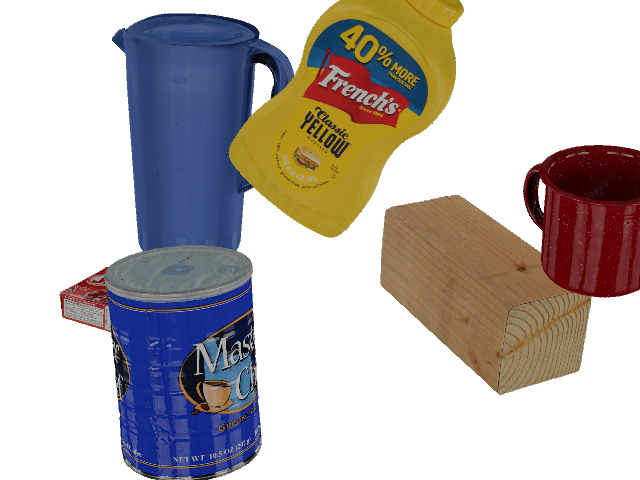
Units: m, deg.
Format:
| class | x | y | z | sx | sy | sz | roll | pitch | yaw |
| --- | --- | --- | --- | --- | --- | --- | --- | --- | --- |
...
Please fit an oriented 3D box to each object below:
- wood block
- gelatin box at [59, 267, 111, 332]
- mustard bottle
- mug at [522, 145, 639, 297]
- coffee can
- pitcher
| class | x | y | z | sx | sy | sz | roll | pitch | yaw |
| --- | --- | --- | --- | --- | --- | --- | --- | --- | --- |
| wood block | 0.146 | 0.043 | 0.995 | 0.090 | 0.090 | 0.206 | -11 | 30 | -24 |
| gelatin box | -0.187 | 0.057 | 1.002 | 0.089 | 0.030 | 0.073 | 14 | 23 | 22 |
| mustard bottle | 0.029 | -0.098 | 0.675 | 0.096 | 0.192 | 0.058 | 40 | 27 | 2 |
| mug | 0.194 | -0.017 | 0.775 | 0.093 | 0.081 | 0.117 | -26 | 37 | -34 |
| coffee can | -0.096 | 0.085 | 0.763 | 0.103 | 0.140 | 0.103 | -2 | 17 | 0 |
| pitcher | -0.121 | -0.100 | 1.078 | 0.144 | 0.243 | 0.149 | -11 | 28 | -28 |
